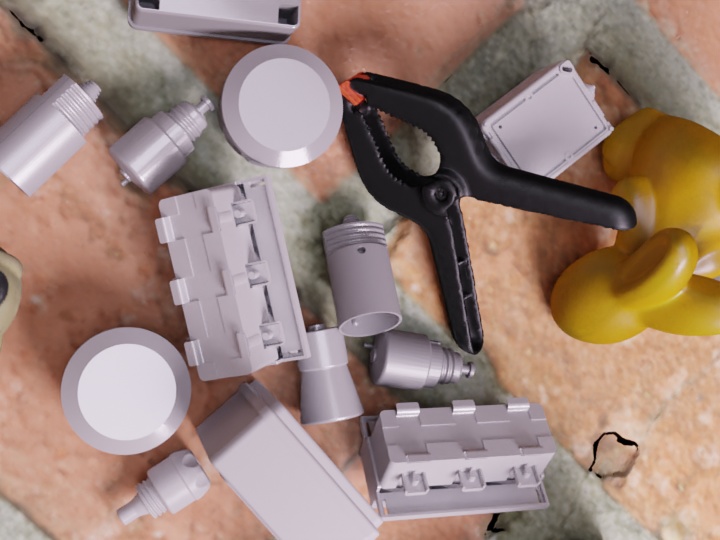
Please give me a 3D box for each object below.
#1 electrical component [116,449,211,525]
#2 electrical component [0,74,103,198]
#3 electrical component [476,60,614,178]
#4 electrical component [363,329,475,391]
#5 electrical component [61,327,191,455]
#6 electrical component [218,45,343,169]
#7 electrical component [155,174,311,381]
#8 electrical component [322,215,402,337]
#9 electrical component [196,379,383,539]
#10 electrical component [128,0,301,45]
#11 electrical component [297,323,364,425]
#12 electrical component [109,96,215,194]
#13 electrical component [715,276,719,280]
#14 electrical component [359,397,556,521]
[{"bbox_3d":[-0.131,0.146,0.710,0.061,0.035,0.035,-32,99,-11],"label":"electrical component"},{"bbox_3d":[-0.197,-0.090,0.684,0.043,0.043,0.081,45,79,-12],"label":"electrical component"},{"bbox_3d":[0.127,-0.102,0.765,0.096,0.061,0.061,-38,100,-12],"label":"electrical component"},{"bbox_3d":[0.042,0.065,0.753,0.078,0.040,0.040,10,88,-15],"label":"electrical component"},{"bbox_3d":[-0.152,0.076,0.694,0.080,0.051,0.080,0,91,-16],"label":"electrical component"},{"bbox_3d":[-0.055,-0.107,0.719,0.080,0.051,0.080,0,91,-16],"label":"electrical component"},{"bbox_3d":[-0.086,0.006,0.699,0.079,0.063,0.121,-11,95,25],"label":"electrical component"},{"bbox_3d":[0.000,0.000,0.735,0.043,0.043,0.081,-4,66,-15],"label":"electrical component"},{"bbox_3d":[-0.049,0.133,0.694,0.056,0.109,0.108,-41,101,-9],"label":"electrical component"},{"bbox_3d":[-0.093,-0.210,0.705,0.109,0.056,0.108,3,89,-16],"label":"electrical component"},{"bbox_3d":[-0.024,0.070,0.736,0.044,0.044,0.065,-10,88,-15],"label":"electrical component"},{"bbox_3d":[-0.128,-0.085,0.705,0.078,0.040,0.040,-44,101,-11],"label":"electrical component"},{"bbox_3d":[0.269,0.015,0.817,0.040,0.040,0.046,43,85,-12],"label":"electrical component"},{"bbox_3d":[0.068,0.126,0.743,0.121,0.063,0.078,-1,50,-16],"label":"electrical component"}]
